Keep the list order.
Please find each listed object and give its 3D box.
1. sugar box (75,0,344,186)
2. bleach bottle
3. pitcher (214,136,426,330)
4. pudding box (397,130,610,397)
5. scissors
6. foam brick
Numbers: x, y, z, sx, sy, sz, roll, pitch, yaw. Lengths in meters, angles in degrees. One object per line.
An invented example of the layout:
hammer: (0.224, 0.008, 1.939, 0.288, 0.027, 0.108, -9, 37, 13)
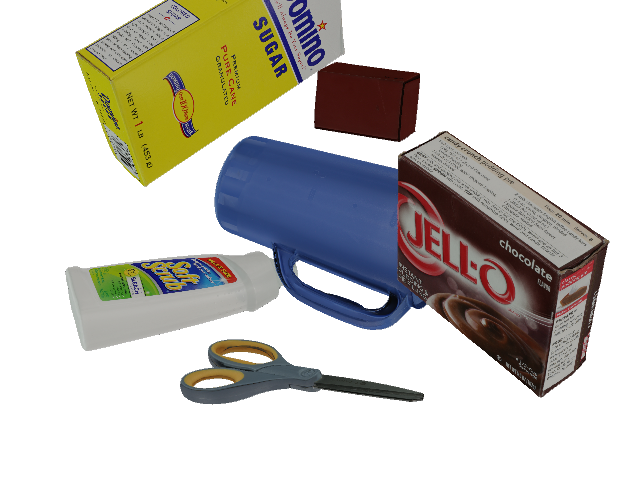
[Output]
sugar box: (-0.063, -0.120, 0.684, 0.176, 0.093, 0.048, -35, 55, -20)
bleach bottle: (-0.151, 0.053, 1.196, 0.250, 0.068, 0.103, -12, 36, -16)
pitcher: (0.012, -0.018, 1.099, 0.243, 0.145, 0.149, 18, 25, 21)
pudding box: (0.086, 0.010, 0.538, 0.039, 0.090, 0.114, -32, 50, -25)
scissors: (-0.028, 0.113, 0.817, 0.202, 0.016, 0.096, 13, 30, 44)
foam brick: (0.039, -0.118, 0.903, 0.078, 0.051, 0.053, 11, 20, 18)
